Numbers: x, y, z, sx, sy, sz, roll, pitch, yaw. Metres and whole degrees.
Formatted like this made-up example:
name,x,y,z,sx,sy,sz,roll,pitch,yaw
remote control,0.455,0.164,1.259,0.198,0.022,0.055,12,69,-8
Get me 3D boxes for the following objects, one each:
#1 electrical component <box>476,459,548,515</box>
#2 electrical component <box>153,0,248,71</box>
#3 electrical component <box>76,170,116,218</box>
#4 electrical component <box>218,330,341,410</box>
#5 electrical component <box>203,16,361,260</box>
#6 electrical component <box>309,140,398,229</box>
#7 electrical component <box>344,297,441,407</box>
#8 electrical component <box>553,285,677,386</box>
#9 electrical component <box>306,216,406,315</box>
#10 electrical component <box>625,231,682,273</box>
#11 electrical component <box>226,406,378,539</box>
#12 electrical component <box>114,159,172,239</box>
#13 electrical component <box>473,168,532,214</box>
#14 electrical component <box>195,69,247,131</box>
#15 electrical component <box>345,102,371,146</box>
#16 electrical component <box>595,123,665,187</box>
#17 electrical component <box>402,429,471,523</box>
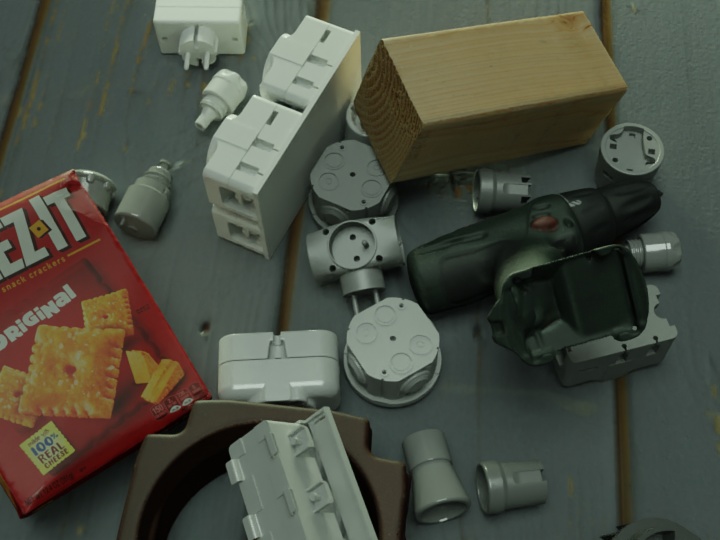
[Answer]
name,x,y,z,sx,sy,sz,roll,pitch,yaw
electrical component,0.116,0.164,0.822,0.046,0.040,0.040,-5,61,-9
electrical component,-0.154,-0.222,1.035,0.083,0.047,0.075,1,61,1
electrical component,-0.243,-0.054,0.946,0.048,0.048,0.062,5,68,4
electrical component,-0.064,0.087,0.858,0.095,0.053,0.059,-3,61,-1
electrical component,-0.067,-0.119,0.943,0.060,0.105,0.186,23,64,13
electrical component,-0.006,-0.070,0.946,0.080,0.051,0.080,0,61,1
electrical component,0.026,0.066,0.870,0.080,0.051,0.080,0,61,1
electrical component,0.201,0.055,0.870,0.089,0.055,0.050,-14,62,-6
electrical component,0.000,0.000,0.909,0.077,0.044,0.079,-12,78,7
electrical component,0.241,-0.014,0.920,0.061,0.035,0.035,-5,61,1
electrical component,-0.038,0.161,0.705,0.079,0.063,0.121,-39,57,27
electrical component,-0.187,-0.064,0.952,0.040,0.040,0.078,15,62,9
electrical component,0.126,-0.069,0.950,0.046,0.040,0.040,3,61,-3
electrical component,-0.134,-0.156,1.006,0.035,0.035,0.061,26,67,14
electrical component,0.013,-0.127,0.979,0.055,0.047,0.055,0,61,1
electrical component,0.238,-0.094,0.957,0.055,0.047,0.055,0,61,1
electrical component,0.056,0.156,0.826,0.044,0.044,0.065,-12,57,-5
